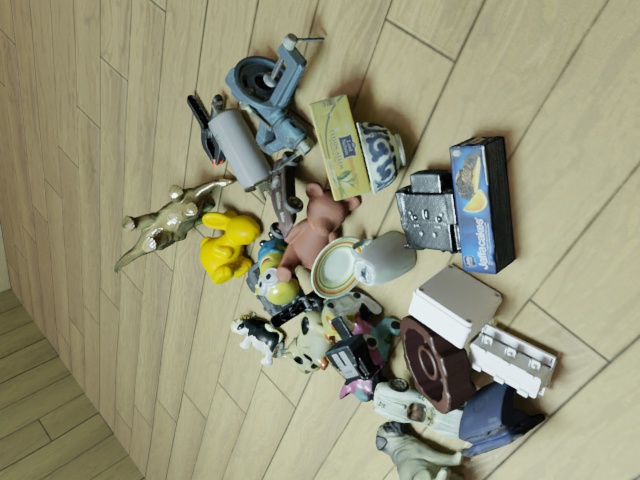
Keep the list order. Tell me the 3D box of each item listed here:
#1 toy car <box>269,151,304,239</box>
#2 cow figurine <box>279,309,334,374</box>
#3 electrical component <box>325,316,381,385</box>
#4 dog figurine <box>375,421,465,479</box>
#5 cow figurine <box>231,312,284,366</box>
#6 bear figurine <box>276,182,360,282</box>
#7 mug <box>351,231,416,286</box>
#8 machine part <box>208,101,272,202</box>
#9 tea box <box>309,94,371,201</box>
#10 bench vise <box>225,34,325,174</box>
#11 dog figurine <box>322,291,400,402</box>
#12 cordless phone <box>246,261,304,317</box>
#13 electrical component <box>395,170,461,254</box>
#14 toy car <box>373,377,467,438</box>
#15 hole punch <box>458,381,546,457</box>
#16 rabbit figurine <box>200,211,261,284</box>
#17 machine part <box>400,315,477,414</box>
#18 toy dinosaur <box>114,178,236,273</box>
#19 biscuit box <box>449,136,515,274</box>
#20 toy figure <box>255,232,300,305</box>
[{"bbox_3d":[-0.072,-0.090,1.053,0.089,0.053,0.202,-54,27,39],"label":"toy car"},{"bbox_3d":[-0.022,0.233,1.221,0.127,0.085,0.194,30,132,25],"label":"cow figurine"},{"bbox_3d":[0.051,0.203,0.992,0.075,0.048,0.119,-26,95,46],"label":"electrical component"},{"bbox_3d":[0.173,0.457,1.076,0.191,0.172,0.121,13,109,33],"label":"dog figurine"},{"bbox_3d":[-0.165,0.237,1.383,0.168,0.068,0.098,32,125,27],"label":"cow figurine"},{"bbox_3d":[-0.002,-0.007,1.050,0.120,0.132,0.195,19,139,-8],"label":"bear figurine"},{"bbox_3d":[0.102,0.032,0.970,0.110,0.107,0.080,33,129,28],"label":"mug"},{"bbox_3d":[-0.168,-0.191,1.156,0.079,0.079,0.243,-30,88,49],"label":"machine part"},{"bbox_3d":[0.035,-0.161,0.936,0.068,0.098,0.169,-16,103,4],"label":"tea box"},{"bbox_3d":[-0.077,-0.268,0.991,0.223,0.129,0.240,56,146,10],"label":"bench vise"},{"bbox_3d":[0.073,0.233,1.109,0.192,0.108,0.219,37,136,26],"label":"dog figurine"},{"bbox_3d":[-0.126,0.125,1.293,0.146,0.089,0.184,59,150,4],"label":"cordless phone"},{"bbox_3d":[0.187,-0.048,0.878,0.115,0.058,0.134,3,113,43],"label":"electrical component"},{"bbox_3d":[0.201,0.322,1.024,0.202,0.056,0.073,13,121,17],"label":"toy car"},{"bbox_3d":[0.295,0.298,0.909,0.142,0.116,0.092,-44,69,48],"label":"hole punch"},{"bbox_3d":[-0.208,-0.001,1.294,0.173,0.122,0.162,-44,67,34],"label":"rabbit figurine"},{"bbox_3d":[0.204,0.212,0.953,0.179,0.056,0.179,163,90,-75],"label":"machine part"},{"bbox_3d":[-0.390,-0.030,1.350,0.471,0.198,0.105,-31,86,17],"label":"toy dinosaur"},{"bbox_3d":[0.246,-0.050,0.811,0.059,0.063,0.202,6,114,45],"label":"biscuit box"},{"bbox_3d":[-0.090,0.058,1.159,0.180,0.089,0.082,-99,24,-51],"label":"toy figure"}]
